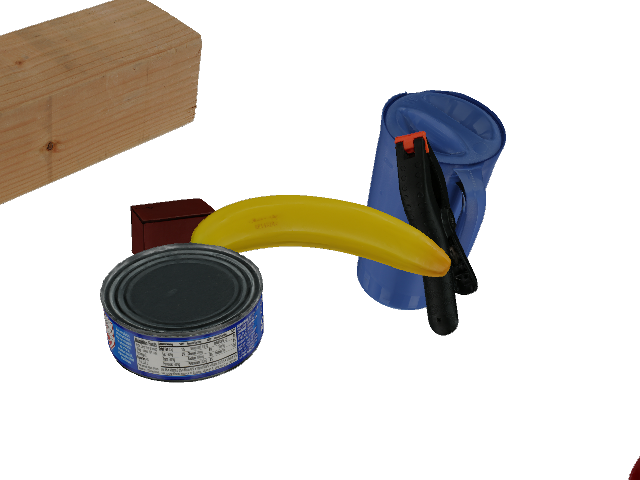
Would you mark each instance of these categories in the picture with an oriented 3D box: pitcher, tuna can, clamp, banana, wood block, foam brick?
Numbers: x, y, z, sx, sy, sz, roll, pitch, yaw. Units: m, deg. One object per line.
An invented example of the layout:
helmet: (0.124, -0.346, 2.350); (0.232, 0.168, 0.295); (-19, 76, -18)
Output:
pitcher: (0.115, -0.031, 1.185); (0.145, 0.243, 0.149); (23, 43, 13)
tuna can: (-0.073, 0.038, 0.571); (0.086, 0.034, 0.086); (-1, 32, 0)
clamp: (0.097, -0.005, 0.919); (0.039, 0.171, 0.120); (-17, 19, 16)
banana: (-0.007, -0.001, 0.756); (0.197, 0.069, 0.037); (-2, -26, -13)
wood block: (-0.204, -0.119, 0.867); (0.090, 0.091, 0.205); (35, 44, 26)
foam brick: (-0.149, -0.008, 1.084); (0.078, 0.051, 0.053); (-8, 22, -22)

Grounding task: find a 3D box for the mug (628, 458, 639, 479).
mug: (0.153, 0.121, 0.349); (0.117, 0.081, 0.093); (5, 38, 8)
